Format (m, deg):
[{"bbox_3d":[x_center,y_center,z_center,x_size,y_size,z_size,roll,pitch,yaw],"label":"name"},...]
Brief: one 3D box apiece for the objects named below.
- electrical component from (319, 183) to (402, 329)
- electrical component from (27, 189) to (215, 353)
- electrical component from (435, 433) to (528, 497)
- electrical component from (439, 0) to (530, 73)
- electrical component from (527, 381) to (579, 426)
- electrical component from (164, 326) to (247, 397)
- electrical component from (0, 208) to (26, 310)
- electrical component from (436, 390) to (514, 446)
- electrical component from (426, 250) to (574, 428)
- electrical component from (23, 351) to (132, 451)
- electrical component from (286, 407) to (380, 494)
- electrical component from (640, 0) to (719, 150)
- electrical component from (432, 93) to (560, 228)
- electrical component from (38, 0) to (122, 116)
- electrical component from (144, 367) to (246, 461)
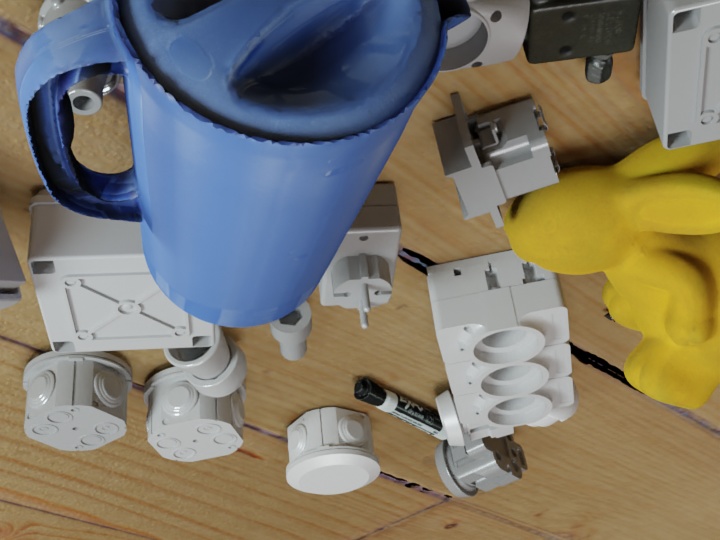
[{"bbox_3d":[0.000,0.000,0.684,0.047,0.075,0.083,-3,145,-7],"label":"electrical component"},{"bbox_3d":[-0.146,0.001,0.677,0.109,0.056,0.108,-2,145,-7],"label":"electrical component"},{"bbox_3d":[0.104,0.168,0.960,0.057,0.058,0.078,-30,140,25],"label":"electrical component"},{"bbox_3d":[0.044,-0.139,0.520,0.077,0.044,0.079,2,145,-13],"label":"electrical component"},{"bbox_3d":[0.148,0.110,0.897,0.048,0.048,0.062,10,148,-23],"label":"electrical component"},{"bbox_3d":[-0.111,0.062,0.781,0.045,0.045,0.055,-14,145,11],"label":"electrical component"},{"bbox_3d":[-0.236,-0.021,0.604,0.061,0.096,0.062,-17,173,15],"label":"electrical component"},{"bbox_3d":[0.095,0.119,0.898,0.055,0.048,0.066,-16,145,0],"label":"electrical component"},{"bbox_3d":[0.107,0.055,0.793,0.089,0.061,0.150,-11,145,6],"label":"electrical component"},{"bbox_3d":[-0.212,0.097,0.807,0.080,0.051,0.080,-5,145,-3],"label":"electrical component"},{"bbox_3d":[-0.025,0.157,0.926,0.080,0.051,0.080,-5,145,-3],"label":"electrical component"},{"bbox_3d":[0.205,-0.124,0.558,0.109,0.056,0.108,-11,145,6],"label":"electrical component"},{"bbox_3d":[0.082,-0.067,0.632,0.064,0.042,0.081,-19,144,10],"label":"electrical component"},{"bbox_3d":[-0.133,-0.104,0.524,0.048,0.062,0.048,-5,145,-3],"label":"electrical component"},{"bbox_3d":[-0.129,0.111,0.842,0.080,0.051,0.080,-5,145,-3],"label":"electrical component"}]
